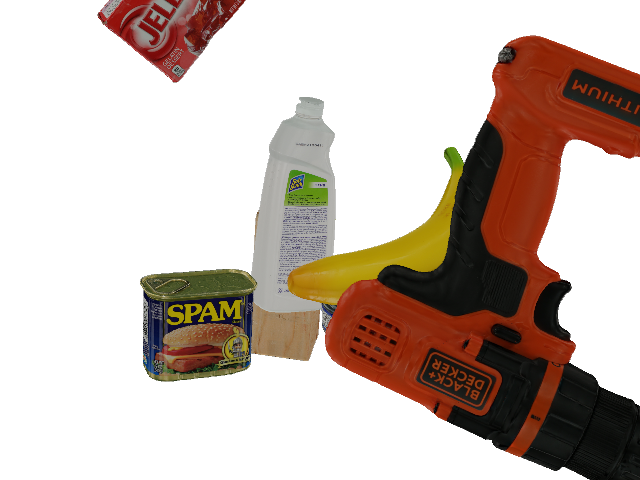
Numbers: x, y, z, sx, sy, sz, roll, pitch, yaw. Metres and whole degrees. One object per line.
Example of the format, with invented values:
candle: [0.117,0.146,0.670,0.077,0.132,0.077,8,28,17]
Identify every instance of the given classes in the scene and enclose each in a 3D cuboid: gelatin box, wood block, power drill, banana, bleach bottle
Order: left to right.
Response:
gelatin box: [-0.109,-0.174,0.792,0.073,0.089,0.030,38,5,-32]
wood block: [-0.046,0.053,1.501,0.090,0.206,0.090,7,22,6]
bleach bottle: [-0.021,-0.042,1.255,0.102,0.251,0.068,-2,21,-30]
banana: [0.062,0.002,0.749,0.070,0.037,0.197,34,48,22]
power drill: [0.116,0.012,0.505,0.184,0.188,0.057,24,7,4]

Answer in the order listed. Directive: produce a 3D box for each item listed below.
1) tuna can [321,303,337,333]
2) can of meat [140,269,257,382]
tuna can: [0.043,0.071,1.101,0.086,0.034,0.086,-3,28,2]
can of meat: [-0.111,0.076,0.965,0.102,0.084,0.057,-4,19,-21]
